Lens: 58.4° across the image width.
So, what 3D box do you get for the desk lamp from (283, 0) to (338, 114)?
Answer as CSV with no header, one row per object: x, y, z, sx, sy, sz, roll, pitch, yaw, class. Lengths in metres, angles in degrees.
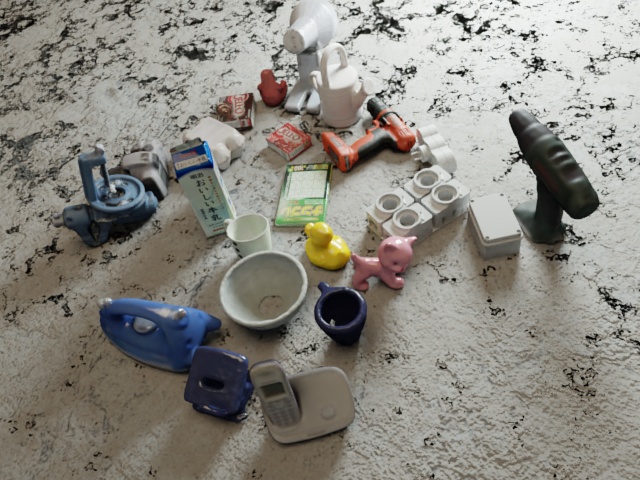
-0.027,-0.458,1.412,0.117,0.214,0.203,7,54,17,desk lamp

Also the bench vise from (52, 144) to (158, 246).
-0.470,-0.090,1.209,0.208,0.220,0.121,-40,55,-19,bench vise

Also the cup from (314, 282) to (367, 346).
0.034,0.135,1.010,0.092,0.095,0.117,-30,52,-12,cup

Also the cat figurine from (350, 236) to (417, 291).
0.118,0.034,1.057,0.127,0.118,0.067,-5,51,8,cat figurine

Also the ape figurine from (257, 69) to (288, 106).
-0.126,-0.397,1.462,0.077,0.092,0.076,7,54,17,ape figurine

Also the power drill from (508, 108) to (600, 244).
0.408,-0.101,1.045,0.075,0.209,0.229,-23,51,-7,power drill

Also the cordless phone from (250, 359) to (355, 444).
-0.028,0.234,0.887,0.147,0.185,0.094,-17,51,-2,cordless phone

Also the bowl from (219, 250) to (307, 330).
-0.099,0.105,1.073,0.167,0.075,0.167,-6,51,7,bowl

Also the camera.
-0.433,-0.164,1.337,0.137,0.101,0.143,-13,51,2,camera

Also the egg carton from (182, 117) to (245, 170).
-0.257,-0.233,1.375,0.150,0.069,0.107,28,62,29,egg carton

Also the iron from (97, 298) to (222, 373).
-0.321,0.148,1.043,0.257,0.142,0.119,8,54,17,iron

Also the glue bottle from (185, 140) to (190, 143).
-0.258,-0.152,1.245,0.037,0.173,0.078,-2,52,11,glue bottle

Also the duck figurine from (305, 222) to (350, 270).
0.010,0.004,1.123,0.104,0.086,0.078,33,65,31,duck figurine

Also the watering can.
0.048,-0.367,1.337,0.172,0.194,0.101,5,54,16,watering can

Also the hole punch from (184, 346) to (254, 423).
-0.170,0.244,0.969,0.108,0.091,0.101,9,55,18,hole punch
